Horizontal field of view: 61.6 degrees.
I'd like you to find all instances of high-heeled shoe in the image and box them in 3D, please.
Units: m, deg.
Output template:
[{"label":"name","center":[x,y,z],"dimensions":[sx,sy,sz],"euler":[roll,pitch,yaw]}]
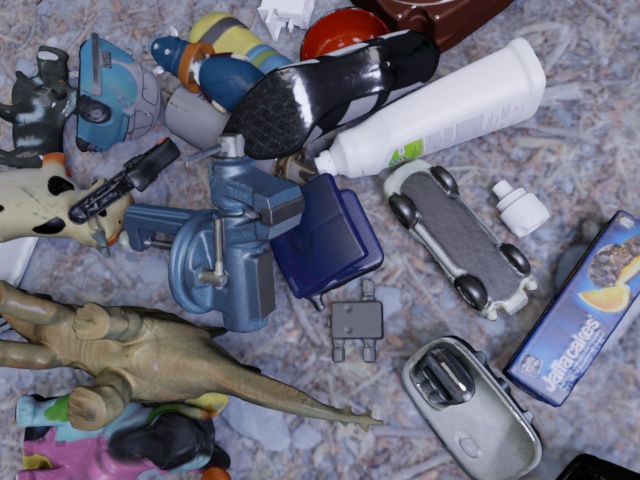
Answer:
[{"label":"high-heeled shoe","center":[0.009,-0.159,0.595],"dimensions":[0.249,0.145,0.086],"euler":[-17,103,26]}]

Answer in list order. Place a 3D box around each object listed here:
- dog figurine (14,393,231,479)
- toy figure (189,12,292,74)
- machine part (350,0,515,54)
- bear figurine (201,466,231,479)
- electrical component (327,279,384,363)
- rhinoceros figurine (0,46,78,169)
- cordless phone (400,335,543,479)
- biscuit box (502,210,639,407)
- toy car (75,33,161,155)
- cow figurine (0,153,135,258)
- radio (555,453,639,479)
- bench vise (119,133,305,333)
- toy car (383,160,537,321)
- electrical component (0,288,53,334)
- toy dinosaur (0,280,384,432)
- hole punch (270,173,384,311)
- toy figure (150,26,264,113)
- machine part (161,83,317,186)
[{"label":"dog figurine","center":[-0.213,0.221,0.597],"dimensions":[0.219,0.191,0.108],"euler":[3,71,-22]},{"label":"toy figure","center":[-0.088,-0.218,0.680],"dimensions":[0.180,0.082,0.089],"euler":[33,90,19]},{"label":"machine part","center":[0.137,-0.347,0.658],"dimensions":[0.201,0.087,0.201],"euler":[-36,72,4]},{"label":"bear figurine","center":[-0.158,0.333,0.560],"dimensions":[0.196,0.132,0.120],"euler":[-33,72,-16]},{"label":"electrical component","center":[0.040,0.091,0.607],"dimensions":[0.063,0.021,0.094],"euler":[-2,77,13]},{"label":"rhinoceros figurine","center":[-0.386,-0.175,0.740],"dimensions":[0.112,0.073,0.190],"euler":[-3,76,13]},{"label":"cordless phone","center":[0.142,0.152,0.485],"dimensions":[0.089,0.184,0.147],"euler":[-36,72,-2]},{"label":"biscuit box","center":[0.266,0.070,0.540],"dimensions":[0.059,0.062,0.202],"euler":[35,86,18]},{"label":"toy car","center":[-0.258,-0.175,0.691],"dimensions":[0.103,0.161,0.109],"euler":[2,63,-24]},{"label":"cow figurine","center":[-0.331,-0.037,0.662],"dimensions":[0.195,0.085,0.127],"euler":[-8,76,-22]},{"label":"radio","center":[0.229,0.249,0.419],"dimensions":[0.073,0.229,0.131],"euler":[40,84,14]},{"label":"bench vise","center":[-0.137,-0.010,0.598],"dimensions":[0.241,0.129,0.223],"euler":[8,122,28]},{"label":"toy car","center":[0.149,-0.004,0.589],"dimensions":[0.073,0.056,0.202],"euler":[-36,73,-4]},{"label":"electrical component","center":[-0.404,0.085,0.680],"dimensions":[0.119,0.074,0.048],"euler":[-32,73,8]},{"label":"toy dinosaur","center":[-0.174,0.117,0.551],"dimensions":[0.472,0.198,0.105],"euler":[15,89,26]},{"label":"hole punch","center":[-0.001,-0.002,0.606],"dimensions":[0.116,0.092,0.142],"euler":[-27,76,9]},{"label":"toy figure","center":[-0.128,-0.191,0.621],"dimensions":[0.155,0.057,0.064],"euler":[29,71,15]},{"label":"machine part","center":[-0.105,-0.129,0.663],"dimensions":[0.243,0.079,0.079],"euler":[32,85,18]}]
